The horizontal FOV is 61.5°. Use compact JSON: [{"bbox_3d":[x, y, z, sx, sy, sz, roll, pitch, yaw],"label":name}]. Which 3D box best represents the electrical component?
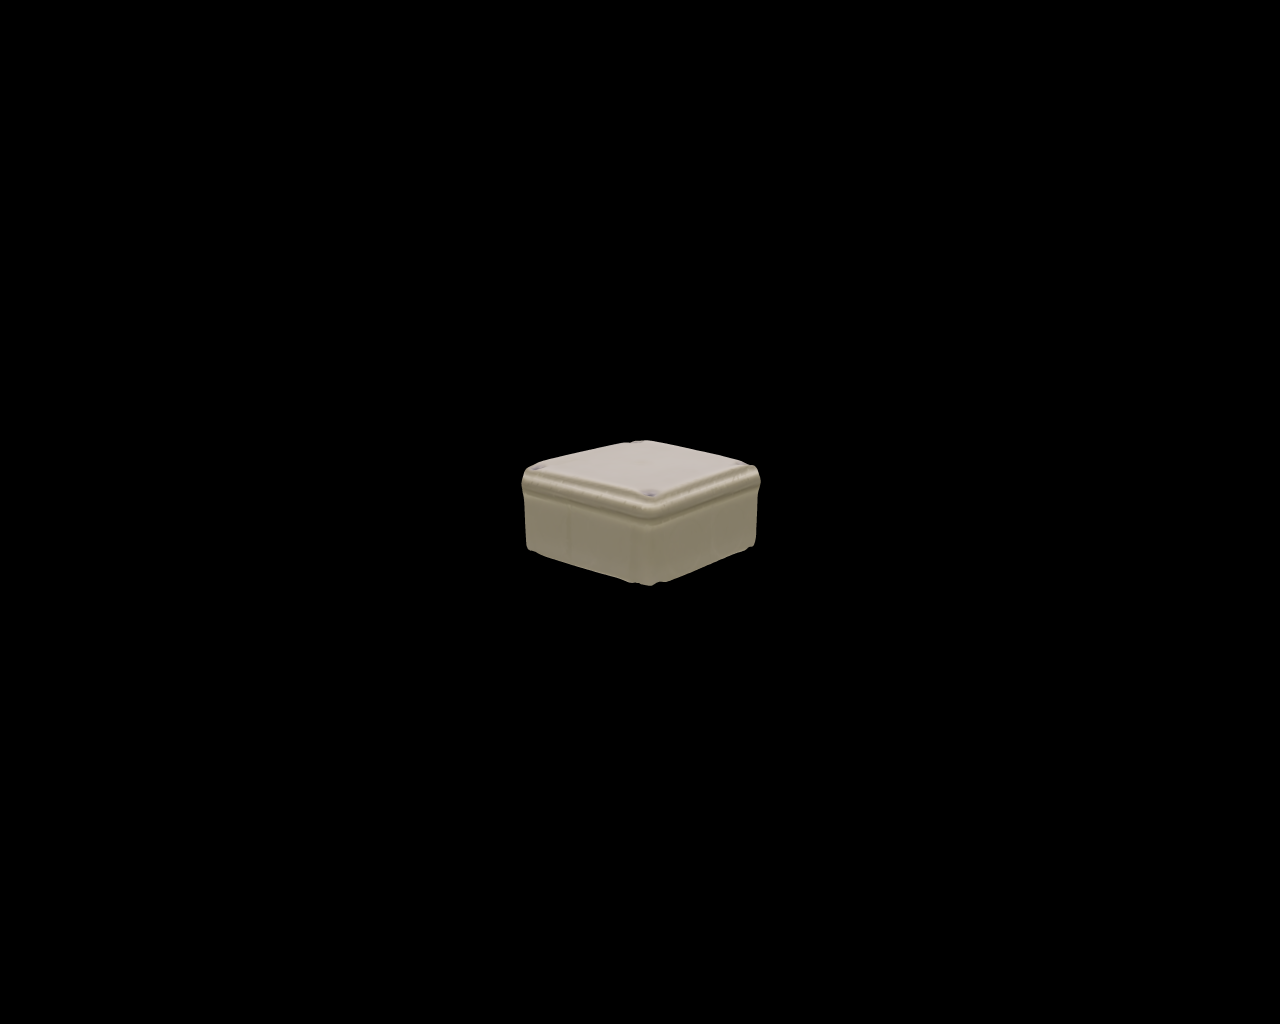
[{"bbox_3d":[0.001,-0.003,0.650,0.109,0.056,0.109,15,22,40],"label":"electrical component"}]
